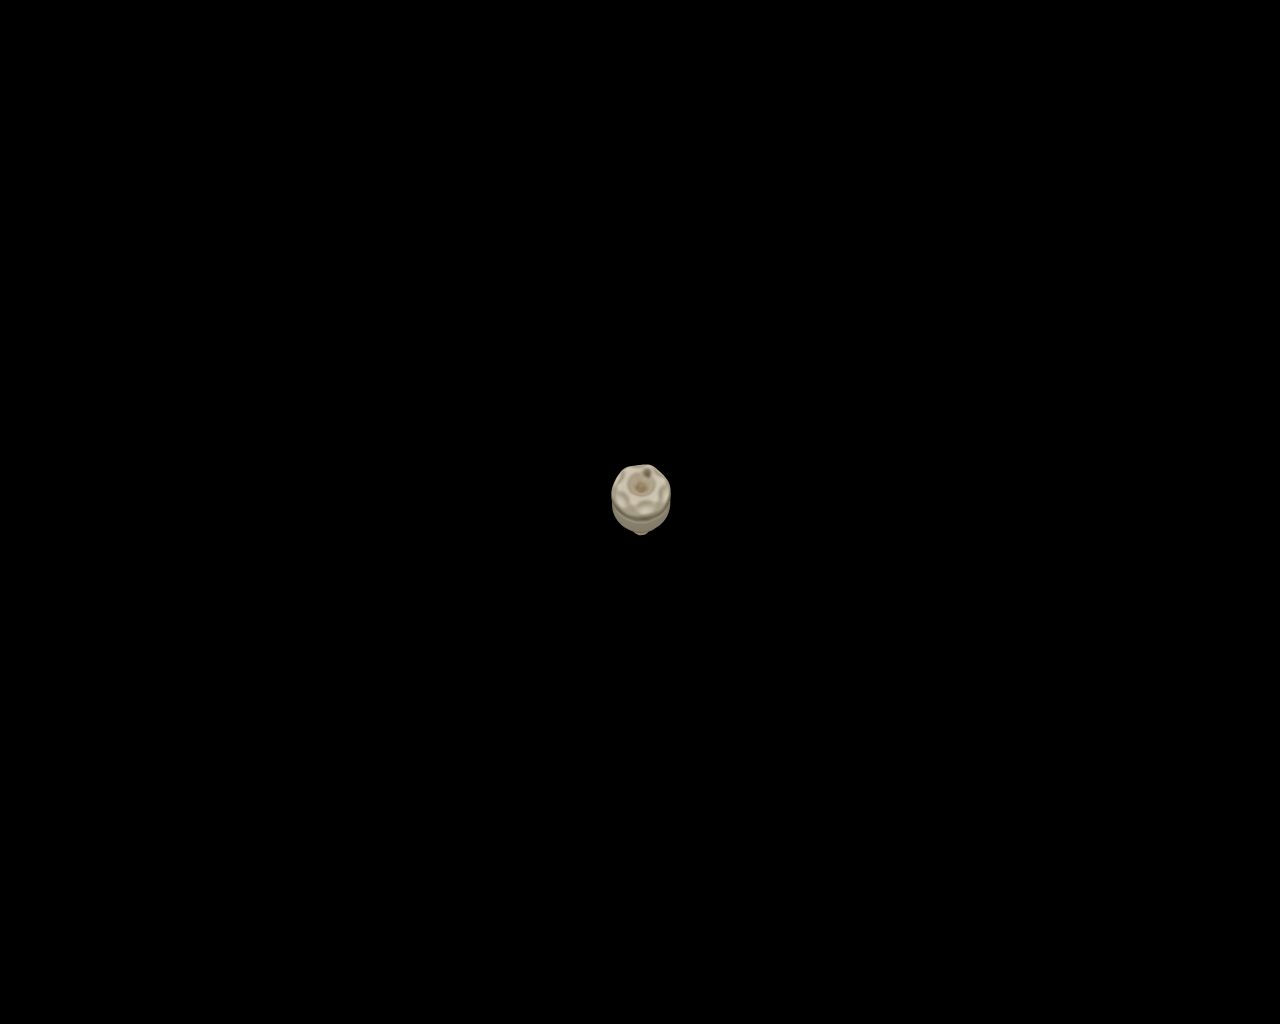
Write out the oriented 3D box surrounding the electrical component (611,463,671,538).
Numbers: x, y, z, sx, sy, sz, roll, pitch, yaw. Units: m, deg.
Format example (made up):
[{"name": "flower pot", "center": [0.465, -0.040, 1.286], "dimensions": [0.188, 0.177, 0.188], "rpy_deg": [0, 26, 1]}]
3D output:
[{"name": "electrical component", "center": [0.001, -0.003, 0.650], "dimensions": [0.035, 0.035, 0.061], "rpy_deg": [0, -27, 0]}]
